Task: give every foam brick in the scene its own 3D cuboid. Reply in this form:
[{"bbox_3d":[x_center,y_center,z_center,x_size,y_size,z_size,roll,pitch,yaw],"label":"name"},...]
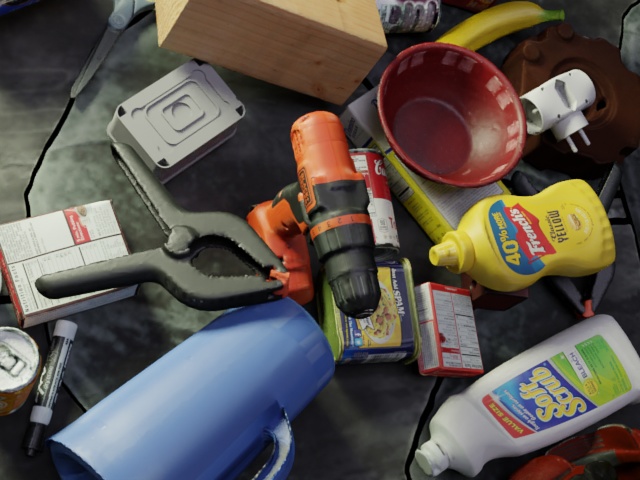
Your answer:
[{"bbox_3d":[0.179,0.028,1.096,0.051,0.053,0.078,8,68,-17],"label":"foam brick"}]

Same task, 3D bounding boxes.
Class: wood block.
[{"bbox_3d":[-0.048,-0.218,1.042,0.205,0.090,0.091,14,47,-29],"label":"wood block"}]

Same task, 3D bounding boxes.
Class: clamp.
[{"bbox_3d":[-0.130,0.015,0.925,0.210,0.036,0.164,25,63,10],"label":"clamp"},{"bbox_3d":[0.281,-0.005,1.140,0.120,0.039,0.171,-15,86,1],"label":"clamp"}]

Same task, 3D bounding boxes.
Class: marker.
[{"bbox_3d":[-0.235,0.129,0.926,0.020,0.020,0.121,17,67,-14],"label":"marker"}]

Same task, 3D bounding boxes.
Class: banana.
[{"bbox_3d":[0.174,-0.224,1.179,0.197,0.070,0.037,-30,115,-18],"label":"banana"}]

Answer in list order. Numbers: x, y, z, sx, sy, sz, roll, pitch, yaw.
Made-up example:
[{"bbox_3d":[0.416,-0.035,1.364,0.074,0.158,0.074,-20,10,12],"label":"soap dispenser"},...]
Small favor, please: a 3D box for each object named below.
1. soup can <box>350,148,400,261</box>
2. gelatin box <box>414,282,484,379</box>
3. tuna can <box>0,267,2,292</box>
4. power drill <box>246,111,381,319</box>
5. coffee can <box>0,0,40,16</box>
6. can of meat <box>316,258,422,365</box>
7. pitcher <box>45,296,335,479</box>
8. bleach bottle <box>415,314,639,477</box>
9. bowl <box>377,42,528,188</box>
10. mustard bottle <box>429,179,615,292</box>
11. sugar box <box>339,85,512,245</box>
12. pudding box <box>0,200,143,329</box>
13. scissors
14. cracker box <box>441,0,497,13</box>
[{"bbox_3d":[0.038,-0.031,1.056,0.068,0.069,0.102,-3,73,-21],"label":"soup can"},{"bbox_3d":[0.123,0.090,1.051,0.073,0.030,0.089,12,66,-48],"label":"gelatin box"},{"bbox_3d":[-0.319,0.038,0.918,0.086,0.034,0.086,7,69,-18],"label":"tuna can"},{"bbox_3d":[-0.006,0.001,0.962,0.057,0.188,0.184,-4,72,-23],"label":"power drill"},{"bbox_3d":[-0.295,-0.267,0.997,0.140,0.103,0.103,-30,84,-26],"label":"coffee can"},{"bbox_3d":[0.045,0.070,1.030,0.083,0.058,0.102,-1,72,-19],"label":"can of meat"},{"bbox_3d":[-0.094,0.154,0.905,0.242,0.145,0.149,-39,92,-30],"label":"pitcher"},{"bbox_3d":[0.205,0.168,1.052,0.250,0.068,0.102,-26,84,-23],"label":"bleach bottle"},{"bbox_3d":[0.124,-0.116,1.074,0.162,0.055,0.162,7,67,-17],"label":"bowl"},{"bbox_3d":[0.193,0.000,1.047,0.191,0.058,0.096,-11,75,-24],"label":"mustard bottle"},{"bbox_3d":[0.107,-0.086,1.115,0.093,0.048,0.176,-36,83,-27],"label":"sugar box"},{"bbox_3d":[-0.227,0.020,0.957,0.113,0.039,0.090,-16,76,-22],"label":"pudding box"},{"bbox_3d":[-0.212,-0.233,1.065,0.096,0.016,0.201,42,63,-1],"label":"scissors"},{"bbox_3d":[0.122,-0.338,1.143,0.213,0.164,0.072,13,65,-16],"label":"cracker box"}]
